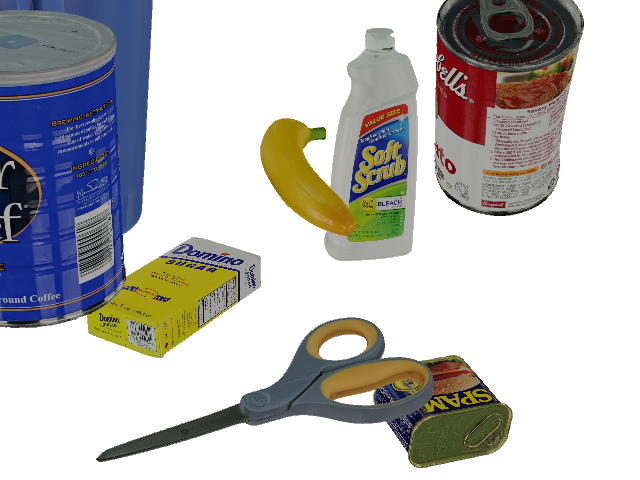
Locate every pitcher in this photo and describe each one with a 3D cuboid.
[{"bbox_3d":[-0.186,-0.118,0.763,0.148,0.243,0.145,-19,34,-39],"label":"pitcher"}]

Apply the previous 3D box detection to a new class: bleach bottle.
[{"bbox_3d":[0.055,-0.104,1.165,0.102,0.251,0.068,-4,25,-8],"label":"bleach bottle"}]

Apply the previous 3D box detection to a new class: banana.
[{"bbox_3d":[-0.016,-0.064,0.922,0.069,0.037,0.198,1,31,-9],"label":"banana"}]

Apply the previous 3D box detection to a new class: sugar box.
[{"bbox_3d":[-0.147,0.053,1.097,0.093,0.048,0.175,16,32,26],"label":"sugar box"}]

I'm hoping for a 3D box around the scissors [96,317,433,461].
[{"bbox_3d":[-0.033,0.086,0.641,0.201,0.016,0.096,-5,34,-10],"label":"scissors"}]

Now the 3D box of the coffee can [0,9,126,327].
[{"bbox_3d":[-0.157,-0.040,0.566,0.103,0.140,0.103,2,28,-1],"label":"coffee can"}]

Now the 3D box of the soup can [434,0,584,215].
[{"bbox_3d":[0.091,-0.070,0.535,0.068,0.068,0.102,0,-40,5],"label":"soup can"}]

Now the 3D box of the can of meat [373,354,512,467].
[{"bbox_3d":[0.109,0.153,0.975,0.102,0.057,0.084,-7,31,-22],"label":"can of meat"}]
